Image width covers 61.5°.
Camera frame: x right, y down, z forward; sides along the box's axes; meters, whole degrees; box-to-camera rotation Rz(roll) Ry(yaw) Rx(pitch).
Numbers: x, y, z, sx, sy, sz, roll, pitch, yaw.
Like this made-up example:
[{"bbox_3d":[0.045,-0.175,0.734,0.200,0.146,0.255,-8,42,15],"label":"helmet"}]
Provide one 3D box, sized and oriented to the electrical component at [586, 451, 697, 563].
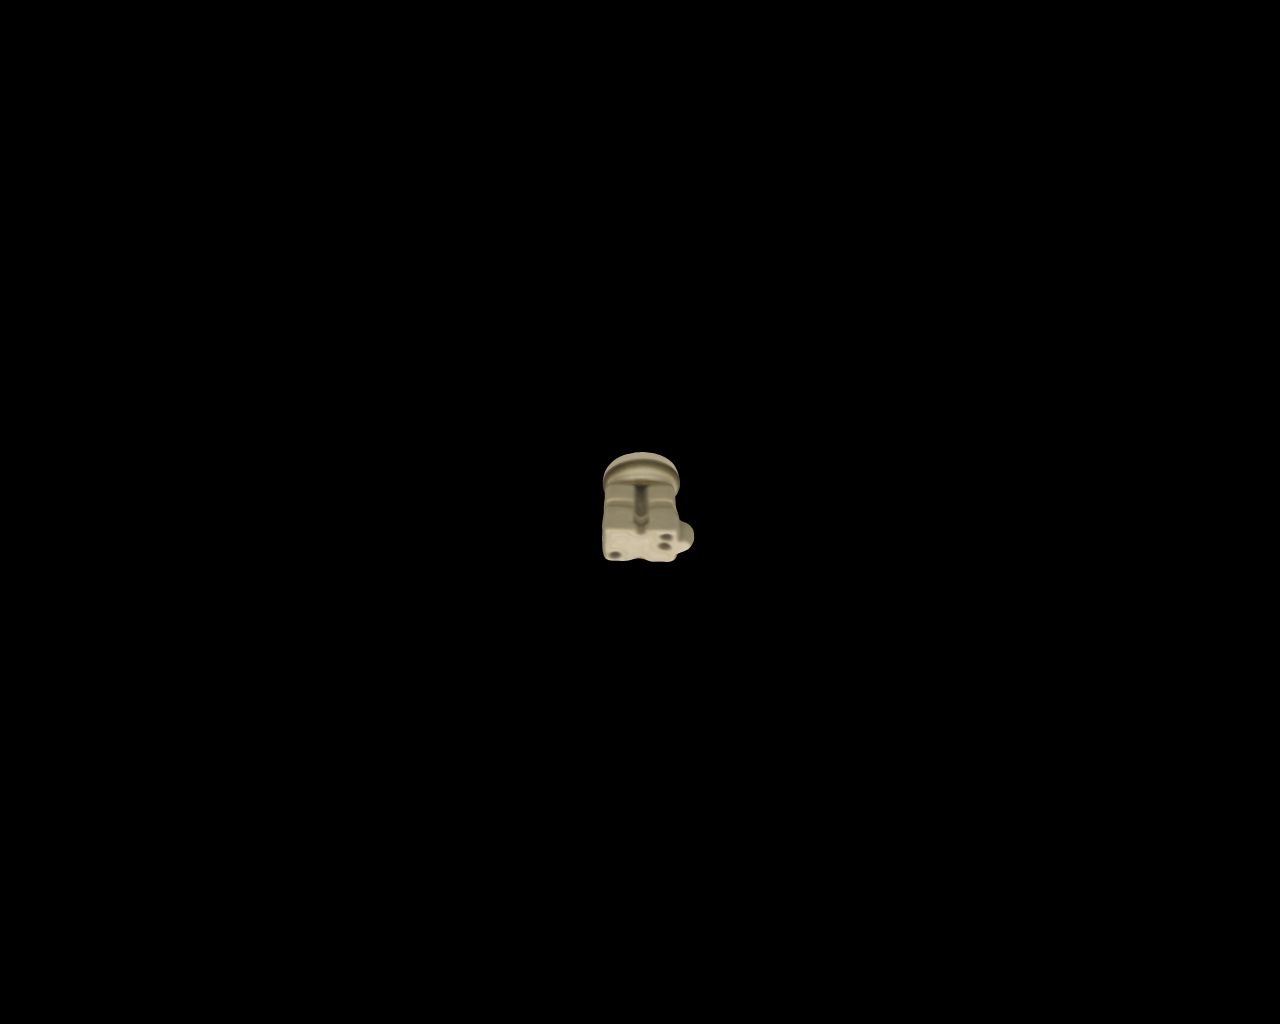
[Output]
[{"bbox_3d":[0.001,-0.003,0.650,0.066,0.055,0.048,2,-36,-2],"label":"electrical component"}]
